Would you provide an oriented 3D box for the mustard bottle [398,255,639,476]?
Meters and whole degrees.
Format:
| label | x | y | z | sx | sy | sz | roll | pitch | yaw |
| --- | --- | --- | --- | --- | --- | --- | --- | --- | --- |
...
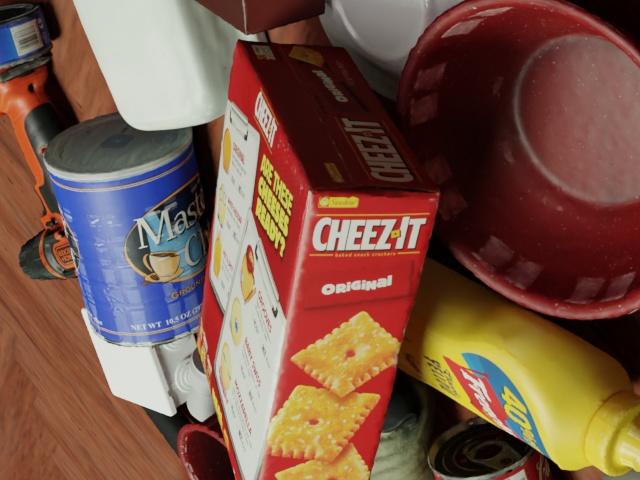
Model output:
| label | x | y | z | sx | sy | sz | roll | pitch | yaw |
| --- | --- | --- | --- | --- | --- | --- | --- | --- | --- |
| mustard bottle | 0.104 | 0.070 | 0.563 | 0.192 | 0.058 | 0.096 | 28 | 155 | 46 |

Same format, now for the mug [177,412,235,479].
| label | x | y | z | sx | sy | sz | roll | pitch | yaw |
| --- | --- | --- | --- | --- | --- | --- | --- | --- | --- |
| mug | -0.043 | 0.153 | 0.800 | 0.093 | 0.081 | 0.117 | 51 | 143 | 8 |

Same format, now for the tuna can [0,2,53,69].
| label | x | y | z | sx | sy | sz | roll | pitch | yaw |
| --- | --- | --- | --- | --- | --- | --- | --- | --- | --- |
| tuna can | -0.248 | -0.153 | 0.808 | 0.086 | 0.086 | 0.034 | 13 | 124 | 43 |

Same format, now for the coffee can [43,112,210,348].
| label | x | y | z | sx | sy | sz | roll | pitch | yaw |
| --- | --- | --- | --- | --- | --- | --- | --- | --- | --- |
| coffee can | -0.130 | -0.009 | 0.764 | 0.103 | 0.102 | 0.140 | 20 | 130 | 39 |

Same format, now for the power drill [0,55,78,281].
| label | x | y | z | sx | sy | sz | roll | pitch | yaw |
| --- | --- | --- | --- | --- | --- | --- | --- | --- | --- |
| power drill | -0.235 | -0.054 | 0.891 | 0.185 | 0.057 | 0.187 | -15 | 107 | 49 |

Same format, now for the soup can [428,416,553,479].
| label | x | y | z | sx | sy | sz | roll | pitch | yaw |
| --- | --- | --- | --- | --- | --- | --- | --- | --- | --- |
| soup can | 0.112 | 0.166 | 0.646 | 0.069 | 0.068 | 0.102 | 0 | 116 | 48 |

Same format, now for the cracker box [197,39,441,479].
| label | x | y | z | sx | sy | sz | roll | pitch | yaw |
| --- | --- | --- | --- | --- | --- | --- | --- | --- | --- |
| cracker box | -0.011 | 0.023 | 0.575 | 0.164 | 0.072 | 0.214 | -115 | 31 | -52 |

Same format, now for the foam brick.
| label | x | y | z | sx | sy | sz | roll | pitch | yaw |
| --- | --- | --- | --- | --- | --- | --- | --- | --- | --- |
| foam brick | -0.038 | -0.153 | 0.582 | 0.078 | 0.051 | 0.053 | 41 | 143 | 46 |

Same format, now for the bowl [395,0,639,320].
| label | x | y | z | sx | sy | sz | roll | pitch | yaw |
| --- | --- | --- | --- | --- | --- | --- | --- | --- | --- |
| bowl | 0.114 | -0.045 | 0.500 | 0.162 | 0.055 | 0.162 | 29 | 135 | 33 |

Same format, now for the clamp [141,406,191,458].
| label | x | y | z | sx | sy | sz | roll | pitch | yaw |
| --- | --- | --- | --- | --- | --- | --- | --- | --- | --- |
| clamp | -0.095 | 0.220 | 0.909 | 0.210 | 0.036 | 0.164 | 8 | 94 | 42 |
